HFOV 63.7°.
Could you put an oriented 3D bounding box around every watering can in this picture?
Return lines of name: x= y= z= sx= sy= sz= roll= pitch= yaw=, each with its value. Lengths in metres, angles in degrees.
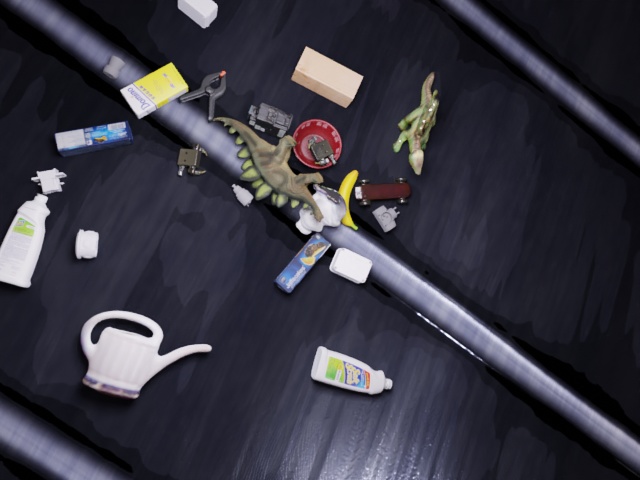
watering can: x=-0.496 y=0.331 z=1.423 sx=0.347 sy=0.103 sz=0.226 roll=21 pitch=79 yaw=-11

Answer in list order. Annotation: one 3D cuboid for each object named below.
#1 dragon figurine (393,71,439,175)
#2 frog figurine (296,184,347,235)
dragon figurine: x=0.344 y=-0.402 z=1.664 sx=0.122 sy=0.241 sz=0.413 roll=16 pitch=82 yaw=-7
frog figurine: x=0.005 y=-0.081 z=1.611 sx=0.138 sy=0.124 sz=0.157 roll=33 pitch=112 yaw=18
